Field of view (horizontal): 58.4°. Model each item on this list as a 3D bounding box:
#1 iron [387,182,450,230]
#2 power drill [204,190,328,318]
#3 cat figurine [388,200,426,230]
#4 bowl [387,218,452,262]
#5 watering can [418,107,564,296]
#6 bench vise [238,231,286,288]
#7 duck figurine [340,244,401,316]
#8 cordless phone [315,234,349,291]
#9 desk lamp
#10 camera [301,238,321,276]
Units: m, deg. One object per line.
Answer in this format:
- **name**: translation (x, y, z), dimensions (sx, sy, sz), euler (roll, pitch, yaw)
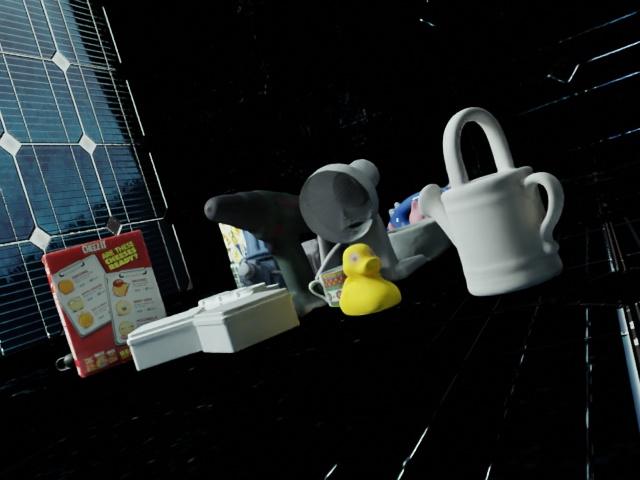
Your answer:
- **iron**: translation (0.255, -0.056, 1.444), dimensions (0.257, 0.141, 0.119), euler (-17, 1, 34)
- **power drill**: translation (-0.064, 0.018, 0.898), dimensions (0.075, 0.208, 0.230), euler (-16, 1, 37)
- **cat figurine**: translation (0.220, -0.031, 1.319), dimensions (0.127, 0.118, 0.067), euler (-17, 1, 5)
- **bowl**: translation (0.190, 0.005, 1.092), dimensions (0.167, 0.075, 0.167), euler (-17, 1, 1)
- **watering can**: translation (0.176, -0.045, 0.619), dimensions (0.172, 0.194, 0.101), euler (-17, 1, 36)
- **bench vise**: translation (-0.113, 0.023, 1.162), dimensions (0.121, 0.220, 0.207), euler (-17, 1, -3)
- **duck figurine**: translation (0.055, 0.048, 0.743), dimensions (0.078, 0.086, 0.104), euler (-18, 1, -21)
- **cordless phone**: translation (0.010, 0.004, 1.087), dimensions (0.094, 0.185, 0.147), euler (-17, 1, 4)
- **desk lamp**: translation (0.070, -0.027, 0.941), dimensions (0.117, 0.213, 0.204), euler (-17, 1, 27)
- **camera**: translation (-0.025, 0.053, 1.420), dimensions (0.136, 0.101, 0.143), euler (-17, 1, 33)
